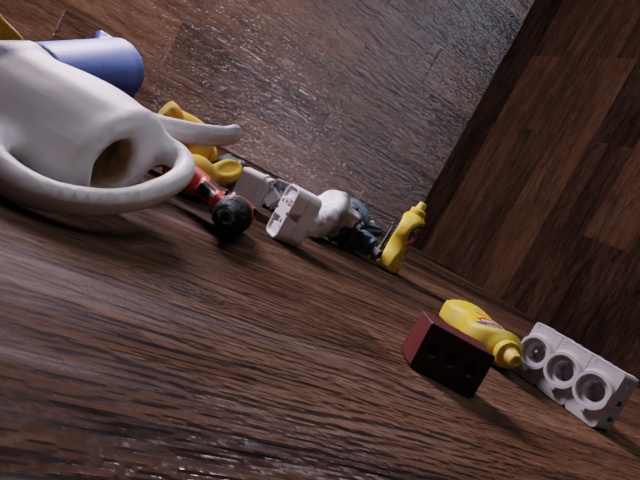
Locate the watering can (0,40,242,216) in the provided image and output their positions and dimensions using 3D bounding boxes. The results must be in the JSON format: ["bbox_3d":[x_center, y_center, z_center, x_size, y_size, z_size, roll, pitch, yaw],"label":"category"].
[{"bbox_3d":[-0.224,-0.118,0.538,0.224,0.102,0.353,30,24,1],"label":"watering can"}]

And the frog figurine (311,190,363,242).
[{"bbox_3d":[0.004,-0.059,1.176,0.136,0.124,0.159,-10,-12,39],"label":"frog figurine"}]
